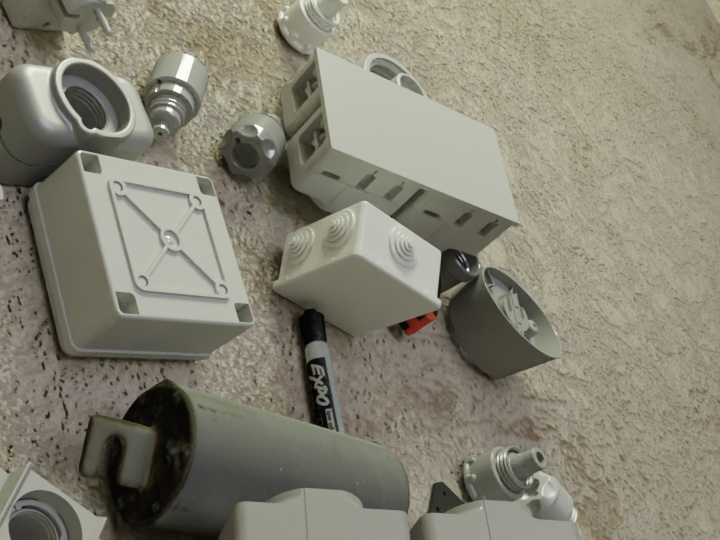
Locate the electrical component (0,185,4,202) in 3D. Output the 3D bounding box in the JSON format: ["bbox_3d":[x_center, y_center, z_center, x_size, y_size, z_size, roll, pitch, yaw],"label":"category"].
[{"bbox_3d":[-0.230,-0.057,0.548,0.062,0.061,0.096,4,67,-53],"label":"electrical component"}]

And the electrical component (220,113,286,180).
[{"bbox_3d":[-0.076,-0.097,0.805,0.043,0.043,0.062,49,31,-14],"label":"electrical component"}]

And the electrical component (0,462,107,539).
[{"bbox_3d":[-0.156,0.125,0.480,0.081,0.064,0.042,44,33,-21],"label":"electrical component"}]

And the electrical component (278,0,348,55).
[{"bbox_3d":[-0.038,-0.224,0.948,0.048,0.062,0.048,34,39,-33],"label":"electrical component"}]

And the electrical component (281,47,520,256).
[{"bbox_3d":[0.030,-0.088,0.861,0.186,0.060,0.105,19,46,-33],"label":"electrical component"}]

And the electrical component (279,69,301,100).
[{"bbox_3d":[-0.042,-0.150,0.900,0.040,0.040,0.078,59,32,2],"label":"electrical component"}]

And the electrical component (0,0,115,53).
[{"bbox_3d":[-0.182,-0.177,0.690,0.047,0.083,0.075,-14,74,-57],"label":"electrical component"}]

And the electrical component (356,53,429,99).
[{"bbox_3d":[0.026,-0.144,0.967,0.108,0.060,0.108,34,39,-32],"label":"electrical component"}]

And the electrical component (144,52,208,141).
[{"bbox_3d":[-0.131,-0.118,0.750,0.040,0.040,0.078,39,36,-27],"label":"electrical component"}]

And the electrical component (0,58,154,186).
[{"bbox_3d":[-0.175,-0.087,0.644,0.095,0.059,0.053,-4,66,-55],"label":"electrical component"}]

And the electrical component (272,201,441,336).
[{"bbox_3d":[0.000,0.000,0.772,0.100,0.100,0.048,32,53,-35],"label":"electrical component"}]

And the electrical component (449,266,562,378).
[{"bbox_3d":[0.127,0.044,0.937,0.099,0.064,0.099,34,39,-33],"label":"electrical component"}]

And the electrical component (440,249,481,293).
[{"bbox_3d":[0.074,-0.002,0.922,0.040,0.046,0.040,34,38,-33],"label":"electrical component"}]

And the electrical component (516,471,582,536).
[{"bbox_3d":[0.153,0.195,0.862,0.062,0.043,0.043,48,33,-17],"label":"electrical component"}]

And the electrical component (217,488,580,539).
[{"bbox_3d":[0.015,0.170,0.566,0.186,0.105,0.060,8,49,-17],"label":"electrical component"}]

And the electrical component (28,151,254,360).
[{"bbox_3d":[-0.129,-0.005,0.638,0.109,0.056,0.108,8,56,-51],"label":"electrical component"}]

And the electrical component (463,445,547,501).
[{"bbox_3d":[0.113,0.155,0.824,0.048,0.062,0.048,34,39,-33],"label":"electrical component"}]
